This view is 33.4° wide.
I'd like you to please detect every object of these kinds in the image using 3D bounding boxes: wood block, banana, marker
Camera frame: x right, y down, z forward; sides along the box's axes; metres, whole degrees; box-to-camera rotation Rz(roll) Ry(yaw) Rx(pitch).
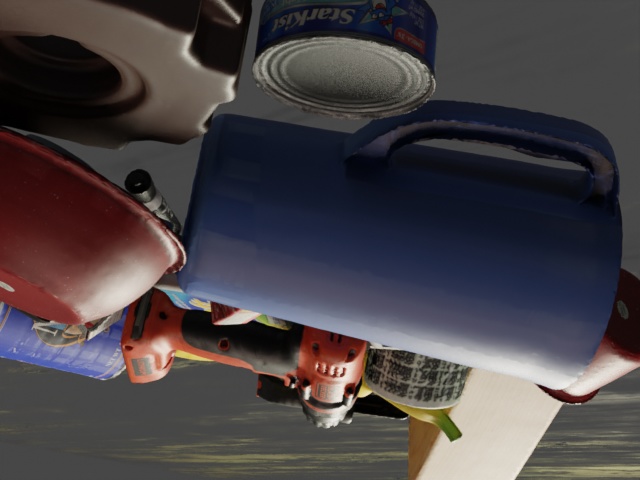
[{"bbox_3d":[0.149,0.144,0.961,0.090,0.090,0.206,10,137,-5],"label":"wood block"},{"bbox_3d":[0.058,0.131,0.958,0.037,0.069,0.198,-24,-166,-17],"label":"banana"},{"bbox_3d":[-0.119,-0.023,0.775,0.020,0.020,0.121,4,162,6],"label":"marker"}]

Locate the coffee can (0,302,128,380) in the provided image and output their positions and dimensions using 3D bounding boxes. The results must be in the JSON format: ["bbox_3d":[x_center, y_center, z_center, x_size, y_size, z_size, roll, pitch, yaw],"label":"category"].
[{"bbox_3d":[-0.238,0.060,0.935,0.140,0.103,0.103,20,158,-39],"label":"coffee can"}]

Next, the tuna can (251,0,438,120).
[{"bbox_3d":[0.012,-0.089,0.498,0.086,0.034,0.086,6,163,2],"label":"tuna can"}]

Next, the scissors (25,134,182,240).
[{"bbox_3d":[-0.118,-0.019,0.683,0.202,0.016,0.096,20,159,29],"label":"scissors"}]

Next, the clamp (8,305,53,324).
[{"bbox_3d":[-0.289,-0.006,0.780,0.210,0.036,0.164,7,139,25],"label":"clamp"}]

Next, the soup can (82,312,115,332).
[{"bbox_3d":[-0.165,0.002,0.674,0.102,0.068,0.069,38,153,-14],"label":"soup can"}]

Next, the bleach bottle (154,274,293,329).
[{"bbox_3d":[-0.086,0.035,0.876,0.251,0.068,0.102,5,160,10],"label":"bleach bottle"}]

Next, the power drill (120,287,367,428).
[{"bbox_3d":[-0.058,0.095,0.850,0.187,0.057,0.184,9,151,1],"label":"power drill"}]

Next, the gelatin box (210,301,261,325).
[{"bbox_3d":[-0.055,0.008,0.734,0.030,0.089,0.073,-1,166,-25],"label":"gelatin box"}]

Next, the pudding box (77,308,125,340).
[{"bbox_3d":[-0.183,0.018,0.798,0.090,0.039,0.114,51,157,6],"label":"pudding box"}]

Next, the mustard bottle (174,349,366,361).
[{"bbox_3d":[-0.040,0.083,0.993,0.191,0.058,0.096,14,127,-29],"label":"mustard bottle"}]

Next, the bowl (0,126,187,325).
[{"bbox_3d":[-0.153,0.000,0.553,0.162,0.055,0.162,21,161,7],"label":"bowl"}]

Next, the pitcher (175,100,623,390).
[{"bbox_3d":[0.046,-0.006,0.623,0.242,0.149,0.145,12,178,-8],"label":"pitcher"}]

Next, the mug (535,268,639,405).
[{"bbox_3d":[0.220,0.067,0.842,0.117,0.093,0.082,-26,168,-40],"label":"mug"}]

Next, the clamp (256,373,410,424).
[{"bbox_3d":[0.009,0.166,1.125,0.120,0.039,0.172,17,175,-44],"label":"clamp"}]
